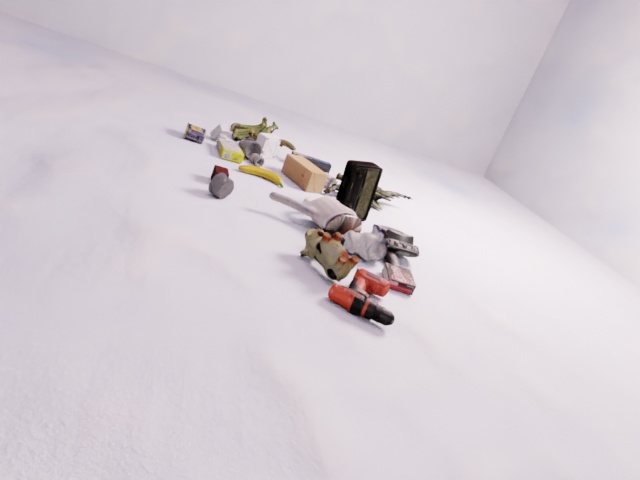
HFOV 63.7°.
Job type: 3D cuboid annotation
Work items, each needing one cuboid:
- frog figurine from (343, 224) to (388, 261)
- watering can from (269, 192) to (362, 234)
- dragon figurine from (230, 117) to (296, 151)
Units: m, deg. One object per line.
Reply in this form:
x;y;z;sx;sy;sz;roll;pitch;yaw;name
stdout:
0.138;0.019;1.696;0.160;0.120;0.140;-20;40;-6;frog figurine
0.005;-0.090;1.783;0.347;0.102;0.228;5;27;-38;watering can
-0.314;-0.507;2.540;0.244;0.119;0.416;-16;35;-29;dragon figurine
